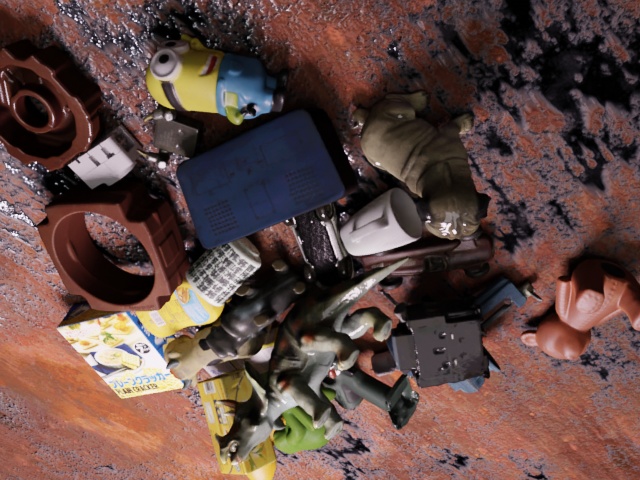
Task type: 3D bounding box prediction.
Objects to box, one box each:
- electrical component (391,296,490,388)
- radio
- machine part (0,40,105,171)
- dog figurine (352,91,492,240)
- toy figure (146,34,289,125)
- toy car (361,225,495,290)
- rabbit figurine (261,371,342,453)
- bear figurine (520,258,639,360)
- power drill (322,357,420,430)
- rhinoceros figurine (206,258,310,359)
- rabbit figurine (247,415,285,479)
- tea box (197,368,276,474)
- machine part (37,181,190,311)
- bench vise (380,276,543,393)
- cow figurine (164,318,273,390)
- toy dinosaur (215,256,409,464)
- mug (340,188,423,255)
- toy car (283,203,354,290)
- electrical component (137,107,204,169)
[{"bbox_3d":[0.173,0.151,0.785,0.134,0.058,0.114,-11,102,7],"label":"electrical component"},{"bbox_3d":[-0.077,-0.084,0.740,0.230,0.073,0.131,-20,95,20],"label":"radio"},{"bbox_3d":[-0.392,-0.185,0.748,0.179,0.056,0.179,5,127,6],"label":"machine part"},{"bbox_3d":[0.114,-0.092,0.658,0.172,0.191,0.121,10,127,3],"label":"dog figurine"},{"bbox_3d":[-0.132,-0.196,0.686,0.180,0.082,0.089,12,126,-4],"label":"toy figure"},{"bbox_3d":[0.166,0.029,0.830,0.202,0.053,0.089,-10,128,14],"label":"toy car"},{"bbox_3d":[-0.048,0.309,0.983,0.159,0.121,0.170,-10,130,48],"label":"rabbit figurine"},{"bbox_3d":[0.399,0.128,0.824,0.120,0.132,0.195,20,122,1],"label":"bear figurine"},{"bbox_3d":[0.061,0.236,0.940,0.208,0.086,0.231,11,139,36],"label":"power drill"},{"bbox_3d":[-0.102,0.112,0.869,0.073,0.190,0.112,47,163,11],"label":"rhinoceros figurine"},{"bbox_3d":[-0.109,0.389,1.067,0.122,0.173,0.162,-13,128,22],"label":"rabbit figurine"},{"bbox_3d":[-0.151,0.322,0.961,0.098,0.068,0.169,-24,80,49],"label":"tea box"},{"bbox_3d":[-0.320,0.011,0.851,0.202,0.087,0.200,-2,121,16],"label":"machine part"},{"bbox_3d":[0.233,0.135,0.865,0.240,0.129,0.223,-41,103,9],"label":"bench vise"},{"bbox_3d":[-0.190,0.190,0.956,0.195,0.127,0.085,-17,117,17],"label":"cow figurine"},{"bbox_3d":[-0.018,0.171,0.850,0.192,0.131,0.404,30,93,29],"label":"toy dinosaur"},{"bbox_3d":[0.079,-0.014,0.778,0.107,0.109,0.080,-29,90,36],"label":"mug"},{"bbox_3d":[-0.002,-0.003,0.829,0.074,0.056,0.201,-7,124,21],"label":"toy car"},{"bbox_3d":[-0.210,-0.144,0.758,0.078,0.045,0.102,24,127,-8],"label":"electrical component"}]
